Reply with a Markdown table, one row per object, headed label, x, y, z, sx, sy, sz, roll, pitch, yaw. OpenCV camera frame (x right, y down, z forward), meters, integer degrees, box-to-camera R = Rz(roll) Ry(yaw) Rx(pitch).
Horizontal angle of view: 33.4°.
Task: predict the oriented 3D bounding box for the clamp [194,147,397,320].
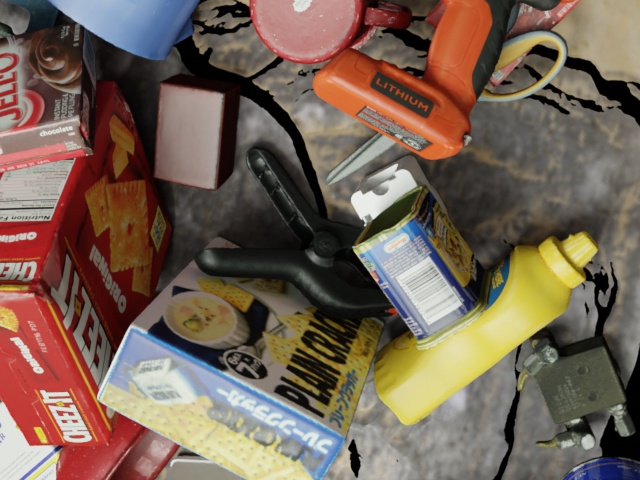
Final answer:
| label | x | y | z | sx | sy | sz | roll | pitch | yaw |
| --- | --- | --- | --- | --- | --- | --- | --- | --- | --- |
| clamp | -0.005 | 0.001 | 0.829 | 0.171 | 0.120 | 0.039 | 24 | 153 | -17 |

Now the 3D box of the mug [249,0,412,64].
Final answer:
| label | x | y | z | sx | sy | sz | roll | pitch | yaw |
| --- | --- | --- | --- | --- | --- | --- | --- | --- | --- |
| mug | 0.008 | -0.168 | 0.765 | 0.117 | 0.081 | 0.093 | 16 | 109 | 6 |

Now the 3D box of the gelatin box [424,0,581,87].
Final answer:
| label | x | y | z | sx | sy | sz | roll | pitch | yaw |
| --- | --- | --- | --- | --- | --- | --- | --- | --- | --- |
| gelatin box | 0.131 | -0.167 | 0.769 | 0.073 | 0.030 | 0.089 | 43 | 110 | -4 |

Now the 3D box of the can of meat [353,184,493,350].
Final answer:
| label | x | y | z | sx | sy | sz | roll | pitch | yaw |
| --- | --- | --- | --- | --- | --- | --- | --- | --- | --- |
| can of meat | 0.072 | 0.016 | 0.740 | 0.057 | 0.102 | 0.084 | -33 | 97 | 19 |

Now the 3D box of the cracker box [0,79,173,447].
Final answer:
| label | x | y | z | sx | sy | sz | roll | pitch | yaw |
| --- | --- | --- | --- | --- | --- | --- | --- | --- | --- |
| cracker box | -0.174 | 0.014 | 0.763 | 0.072 | 0.213 | 0.164 | -2 | 135 | 11 |

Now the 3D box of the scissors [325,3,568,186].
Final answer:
| label | x | y | z | sx | sy | sz | roll | pitch | yaw |
| --- | --- | --- | --- | --- | --- | --- | --- | --- | --- |
| scissors | 0.076 | -0.117 | 0.772 | 0.202 | 0.016 | 0.096 | -20 | 101 | 18 |

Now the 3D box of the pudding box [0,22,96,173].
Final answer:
| label | x | y | z | sx | sy | sz | roll | pitch | yaw |
| --- | --- | --- | --- | --- | --- | --- | --- | --- | --- |
| pudding box | -0.201 | -0.097 | 0.732 | 0.090 | 0.113 | 0.039 | -11 | 135 | 2 |

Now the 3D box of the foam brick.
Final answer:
| label | x | y | z | sx | sy | sz | roll | pitch | yaw |
| --- | --- | --- | --- | --- | --- | --- | --- | --- | --- |
| foam brick | -0.095 | -0.085 | 0.828 | 0.051 | 0.053 | 0.078 | 9 | 107 | 8 |

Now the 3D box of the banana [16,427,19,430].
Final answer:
| label | x | y | z | sx | sy | sz | roll | pitch | yaw |
| --- | --- | --- | --- | --- | --- | --- | --- | --- | --- |
| banana | -0.180 | 0.091 | 0.903 | 0.198 | 0.037 | 0.069 | -25 | 90 | 9 |

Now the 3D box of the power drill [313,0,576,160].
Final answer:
| label | x | y | z | sx | sy | sz | roll | pitch | yaw |
| --- | --- | --- | --- | --- | --- | --- | --- | --- | --- |
| power drill | 0.071 | -0.162 | 0.697 | 0.184 | 0.057 | 0.187 | 30 | 83 | -4 |

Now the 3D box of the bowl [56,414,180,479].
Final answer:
| label | x | y | z | sx | sy | sz | roll | pitch | yaw |
| --- | --- | --- | --- | --- | --- | --- | --- | --- | --- |
| bowl | -0.164 | 0.169 | 0.869 | 0.055 | 0.162 | 0.162 | 36 | 111 | 10 |

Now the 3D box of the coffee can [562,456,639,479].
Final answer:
| label | x | y | z | sx | sy | sz | roll | pitch | yaw |
| --- | --- | --- | --- | --- | --- | --- | --- | --- | --- |
| coffee can | 0.232 | 0.245 | 0.821 | 0.103 | 0.140 | 0.103 | 3 | 108 | 10 |

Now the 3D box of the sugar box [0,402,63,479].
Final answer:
| label | x | y | z | sx | sy | sz | roll | pitch | yaw |
| --- | --- | --- | --- | --- | --- | --- | --- | --- | --- |
| sugar box | -0.238 | 0.224 | 0.948 | 0.093 | 0.048 | 0.176 | -40 | 87 | 19 |

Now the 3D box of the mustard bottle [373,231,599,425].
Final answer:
| label | x | y | z | sx | sy | sz | roll | pitch | yaw |
| --- | --- | --- | --- | --- | --- | --- | --- | --- | --- |
| mustard bottle | 0.128 | 0.058 | 0.805 | 0.192 | 0.096 | 0.058 | -40 | 96 | 19 |

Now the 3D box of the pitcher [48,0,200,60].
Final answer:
| label | x | y | z | sx | sy | sz | roll | pitch | yaw |
| --- | --- | --- | --- | --- | --- | --- | --- | --- | --- |
| pitcher | -0.106 | -0.259 | 0.730 | 0.145 | 0.149 | 0.243 | 38 | 107 | 0 |
